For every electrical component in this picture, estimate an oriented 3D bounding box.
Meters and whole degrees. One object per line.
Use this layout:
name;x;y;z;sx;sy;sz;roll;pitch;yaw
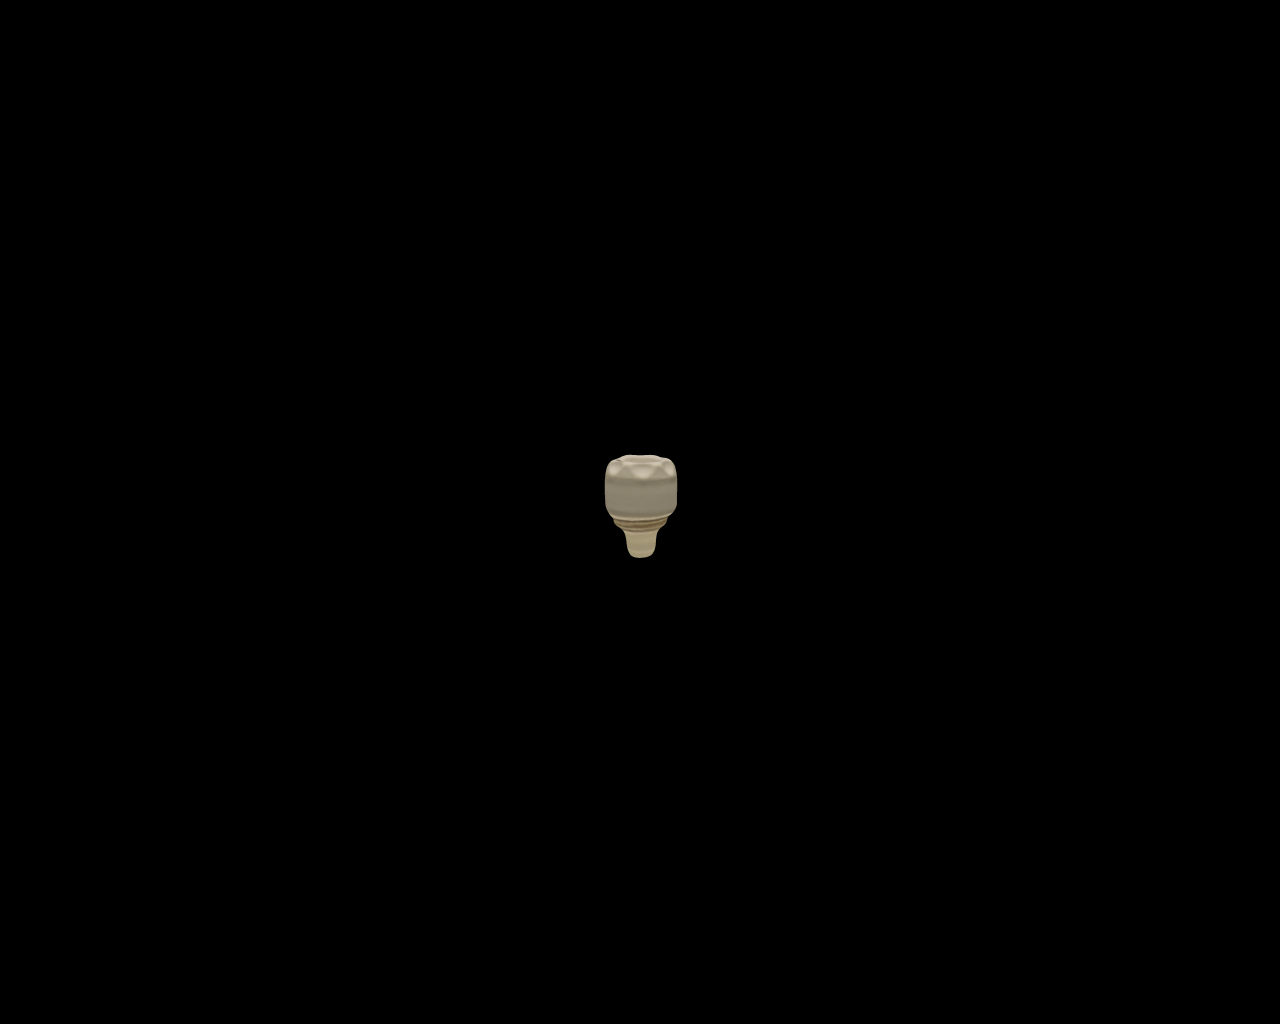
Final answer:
electrical component;0.001;-0.003;0.650;0.043;0.062;0.043;0;12;0
